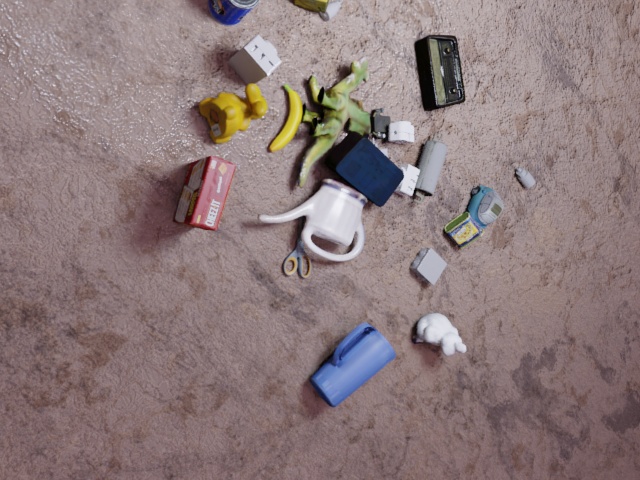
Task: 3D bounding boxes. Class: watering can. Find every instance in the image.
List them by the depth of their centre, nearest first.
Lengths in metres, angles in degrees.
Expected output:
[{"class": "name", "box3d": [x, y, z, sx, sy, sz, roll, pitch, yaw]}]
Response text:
[{"class": "watering can", "box3d": [0.004, -0.074, 1.460, 0.345, 0.104, 0.226, 26, 79, -30]}]

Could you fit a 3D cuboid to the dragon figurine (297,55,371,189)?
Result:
[{"class": "dragon figurine", "box3d": [0.061, -0.339, 1.501, 0.242, 0.123, 0.408, 7, 97, -35]}]

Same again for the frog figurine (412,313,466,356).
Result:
[{"class": "frog figurine", "box3d": [0.387, 0.299, 1.635, 0.137, 0.159, 0.123, 17, 84, -27]}]
